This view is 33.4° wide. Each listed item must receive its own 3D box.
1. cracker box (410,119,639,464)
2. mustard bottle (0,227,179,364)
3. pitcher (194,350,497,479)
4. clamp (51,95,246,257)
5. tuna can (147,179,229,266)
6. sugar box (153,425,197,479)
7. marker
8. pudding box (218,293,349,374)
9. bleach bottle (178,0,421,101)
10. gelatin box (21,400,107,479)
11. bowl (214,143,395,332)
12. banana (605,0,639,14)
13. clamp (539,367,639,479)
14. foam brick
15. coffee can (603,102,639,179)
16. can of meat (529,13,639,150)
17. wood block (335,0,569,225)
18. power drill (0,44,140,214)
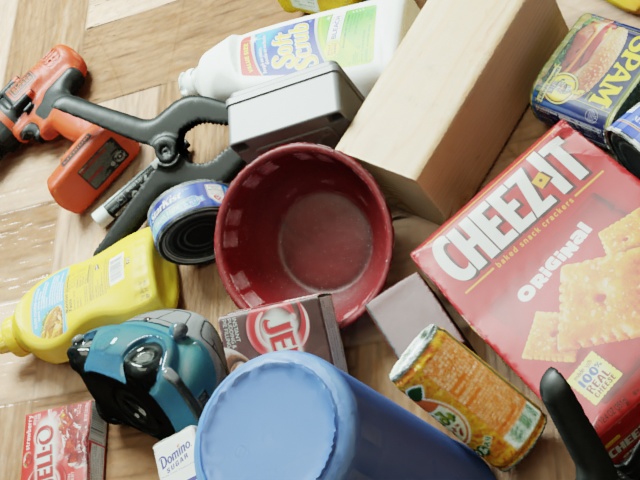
[{"bbox_3d":[0.194,0.034,0.783,0.164,0.072,0.214,-42,52,2],"label":"cracker box"},{"bbox_3d":[-0.225,0.064,0.997,0.192,0.058,0.096,-24,47,15],"label":"mustard bottle"},{"bbox_3d":[0.026,0.169,0.692,0.149,0.242,0.145,21,77,35],"label":"pitcher"},{"bbox_3d":[-0.151,-0.091,1.022,0.210,0.036,0.164,-23,90,8],"label":"clamp"},{"bbox_3d":[-0.110,-0.015,0.962,0.086,0.086,0.034,-29,56,11],"label":"tuna can"},{"bbox_3d":[-0.069,0.235,0.802,0.048,0.093,0.176,-31,53,10],"label":"sugar box"},{"bbox_3d":[-0.176,-0.058,1.063,0.121,0.020,0.020,-41,53,3],"label":"marker"},{"bbox_3d":[-0.025,0.105,0.855,0.090,0.039,0.113,-14,88,22],"label":"pudding box"},{"bbox_3d":[-0.025,-0.161,1.012,0.251,0.068,0.102,-7,61,28],"label":"bleach bottle"},{"bbox_3d":[-0.228,0.193,0.948,0.073,0.030,0.089,-15,58,21],"label":"gelatin box"},{"bbox_3d":[-0.006,0.001,0.896,0.162,0.055,0.162,0,90,23],"label":"bowl"},{"bbox_3d":[0.204,-0.239,0.950,0.198,0.037,0.069,12,89,34],"label":"banana"},{"bbox_3d":[0.186,0.153,0.685,0.120,0.039,0.171,8,98,-9],"label":"clamp"},{"bbox_3d":[0.081,0.074,0.834,0.051,0.053,0.078,-36,54,6],"label":"foam brick"},{"bbox_3d":[0.294,-0.087,0.775,0.140,0.102,0.103,-40,53,4],"label":"coffee can"},{"bbox_3d":[0.231,-0.127,0.861,0.084,0.057,0.102,31,81,39],"label":"can of meat"},{"bbox_3d":[0.114,-0.127,0.901,0.090,0.090,0.206,24,78,36],"label":"wood block"},{"bbox_3d":[-0.289,-0.106,1.124,0.184,0.057,0.188,-48,53,-3],"label":"power drill"}]
